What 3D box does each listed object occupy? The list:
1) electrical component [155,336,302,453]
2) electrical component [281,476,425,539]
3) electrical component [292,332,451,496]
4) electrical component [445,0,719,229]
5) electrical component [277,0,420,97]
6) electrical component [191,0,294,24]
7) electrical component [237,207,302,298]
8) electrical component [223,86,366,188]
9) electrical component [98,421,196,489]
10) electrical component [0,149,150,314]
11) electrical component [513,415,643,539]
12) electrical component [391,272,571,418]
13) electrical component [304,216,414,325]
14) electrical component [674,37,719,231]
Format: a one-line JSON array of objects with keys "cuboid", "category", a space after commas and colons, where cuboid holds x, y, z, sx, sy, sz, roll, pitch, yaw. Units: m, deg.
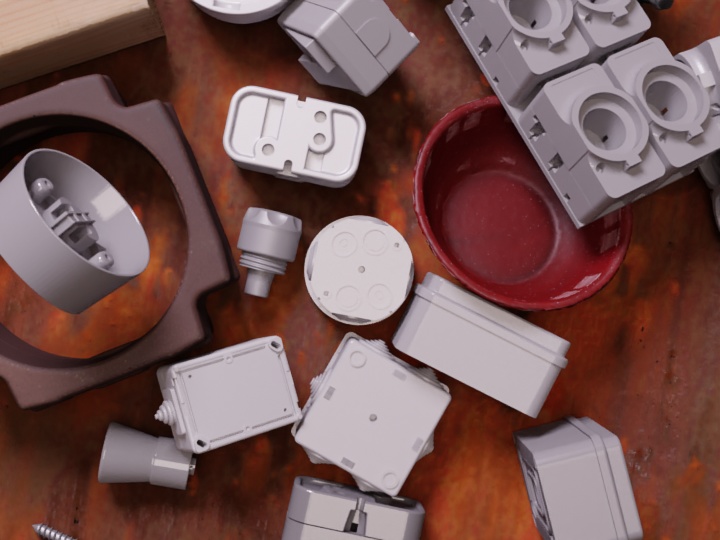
[{"cuboid": [-0.099, 0.088, 0.753, 0.096, 0.061, 0.061, -15, 90, -24], "category": "electrical component"}, {"cuboid": [-0.007, 0.189, 0.770, 0.095, 0.054, 0.059, 12, 89, -2], "category": "electrical component"}, {"cuboid": [0.009, 0.104, 0.775, 0.100, 0.048, 0.099, 30, 88, -2], "category": "electrical component"}, {"cuboid": [0.157, -0.138, 0.746, 0.105, 0.060, 0.186, -25, 78, -20], "category": "electrical component"}, {"cuboid": [-0.015, -0.166, 0.759, 0.061, 0.096, 0.061, -46, 120, -2], "category": "electrical component"}, {"cuboid": [-0.086, -0.229, 0.769, 0.108, 0.060, 0.108, 0, 89, -2], "category": "electrical component"}, {"cuboid": [-0.068, -0.012, 0.776, 0.043, 0.043, 0.062, 14, 90, -2], "category": "electrical component"}, {"cuboid": [-0.046, -0.093, 0.769, 0.095, 0.059, 0.053, 12, 89, -2], "category": "electrical component"}, {"cuboid": [-0.151, 0.136, 0.772, 0.065, 0.044, 0.044, 11, 89, -7], "category": "electrical component"}, {"cuboid": [-0.182, -0.024, 0.662, 0.064, 0.099, 0.099, -39, 91, 4], "category": "electrical component"}, {"cuboid": [0.149, 0.149, 0.749, 0.057, 0.113, 0.078, -14, 90, 0], "category": "electrical component"}, {"cuboid": [0.085, 0.051, 0.765, 0.113, 0.078, 0.057, 27, 91, -2], "category": "electrical component"}, {"cuboid": [0.000, 0.000, 0.774, 0.080, 0.051, 0.080, 0, 89, -3], "category": "electrical component"}, {"cuboid": [0.278, -0.091, 0.768, 0.062, 0.089, 0.150, -19, 90, -3], "category": "electrical component"}]
